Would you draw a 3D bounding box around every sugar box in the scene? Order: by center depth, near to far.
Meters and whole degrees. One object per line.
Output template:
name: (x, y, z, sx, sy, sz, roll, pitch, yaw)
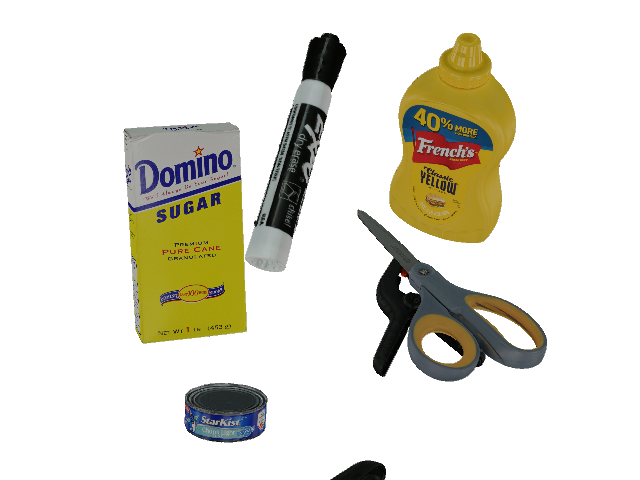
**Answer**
sugar box: (-0.112, -0.007, 0.893, 0.093, 0.176, 0.048, -6, 16, -17)

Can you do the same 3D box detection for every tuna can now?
tuna can: (-0.098, 0.178, 1.107, 0.086, 0.034, 0.086, 3, 12, -1)

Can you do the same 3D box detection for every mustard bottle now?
mustard bottle: (0.111, -0.087, 0.883, 0.096, 0.192, 0.058, 23, 49, 19)

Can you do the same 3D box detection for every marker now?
marker: (-0.010, -0.044, 0.501, 0.020, 0.121, 0.020, 14, -19, 5)

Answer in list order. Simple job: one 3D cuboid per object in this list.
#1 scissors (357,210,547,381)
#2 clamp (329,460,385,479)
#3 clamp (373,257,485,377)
scissors: (0.062, 0.036, 0.726, 0.096, 0.016, 0.202, -25, 41, -34)
clamp: (-0.043, 0.196, 0.644, 0.210, 0.036, 0.164, -4, 28, 2)
clamp: (0.116, 0.081, 1.179, 0.120, 0.171, 0.039, 5, -43, -5)
